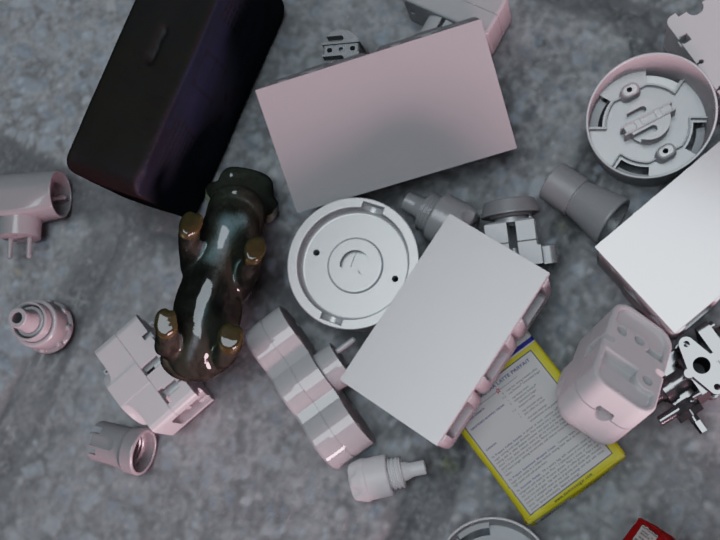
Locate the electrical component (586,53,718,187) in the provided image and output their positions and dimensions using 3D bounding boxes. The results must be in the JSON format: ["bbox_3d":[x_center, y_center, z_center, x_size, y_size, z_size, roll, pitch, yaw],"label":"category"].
[{"bbox_3d":[0.231,-0.117,0.858,0.099,0.064,0.099,-2,78,12],"label":"electrical component"}]

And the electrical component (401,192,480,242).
[{"bbox_3d":[0.064,-0.044,0.890,0.062,0.043,0.043,29,86,18],"label":"electrical component"}]

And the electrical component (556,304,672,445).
[{"bbox_3d":[0.187,0.079,0.799,0.054,0.095,0.059,35,132,-1],"label":"electrical component"}]

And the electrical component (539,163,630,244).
[{"bbox_3d":[0.179,-0.056,0.870,0.065,0.044,0.044,38,89,22],"label":"electrical component"}]

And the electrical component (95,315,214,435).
[{"bbox_3d":[-0.177,0.092,0.912,0.056,0.050,0.089,-41,73,2],"label":"electrical component"}]

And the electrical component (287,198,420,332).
[{"bbox_3d":[0.000,0.000,0.886,0.108,0.060,0.108,-2,78,12],"label":"electrical component"}]

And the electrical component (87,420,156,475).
[{"bbox_3d":[-0.203,0.149,0.912,0.046,0.040,0.040,10,81,20],"label":"electrical component"}]

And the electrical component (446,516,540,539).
[{"bbox_3d":[0.103,0.241,0.826,0.099,0.064,0.099,-3,66,6],"label":"electrical component"}]

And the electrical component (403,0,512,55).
[{"bbox_3d":[0.074,-0.207,0.919,0.083,0.047,0.075,28,86,16],"label":"electrical component"}]

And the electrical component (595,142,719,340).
[{"bbox_3d":[0.269,-0.028,0.832,0.150,0.062,0.089,-40,74,2],"label":"electrical component"}]

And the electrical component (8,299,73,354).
[{"bbox_3d":[-0.284,0.046,0.938,0.048,0.062,0.048,-2,78,12],"label":"electrical component"}]

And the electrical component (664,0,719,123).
[{"bbox_3d":[0.288,-0.167,0.859,0.050,0.056,0.089,-32,74,4],"label":"electrical component"}]

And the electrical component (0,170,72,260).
[{"bbox_3d":[-0.306,-0.049,0.972,0.077,0.043,0.079,-3,78,12],"label":"electrical component"}]

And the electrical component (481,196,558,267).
[{"bbox_3d":[0.124,-0.029,0.874,0.066,0.048,0.055,-7,85,11],"label":"electrical component"}]

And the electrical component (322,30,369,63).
[{"bbox_3d":[-0.012,-0.183,0.933,0.040,0.046,0.040,-2,78,12],"label":"electrical component"}]

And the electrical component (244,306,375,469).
[{"bbox_3d":[-0.028,0.085,0.879,0.074,0.052,0.138,-36,74,3],"label":"electrical component"}]

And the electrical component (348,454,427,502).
[{"bbox_3d":[0.023,0.164,0.862,0.061,0.035,0.035,-14,76,7],"label":"electrical component"}]

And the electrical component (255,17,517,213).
[{"bbox_3d":[0.023,-0.129,0.885,0.186,0.060,0.105,-16,105,9],"label":"electrical component"}]

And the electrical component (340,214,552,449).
[{"bbox_3d":[0.068,0.049,0.816,0.089,0.061,0.150,32,86,19],"label":"electrical component"}]
